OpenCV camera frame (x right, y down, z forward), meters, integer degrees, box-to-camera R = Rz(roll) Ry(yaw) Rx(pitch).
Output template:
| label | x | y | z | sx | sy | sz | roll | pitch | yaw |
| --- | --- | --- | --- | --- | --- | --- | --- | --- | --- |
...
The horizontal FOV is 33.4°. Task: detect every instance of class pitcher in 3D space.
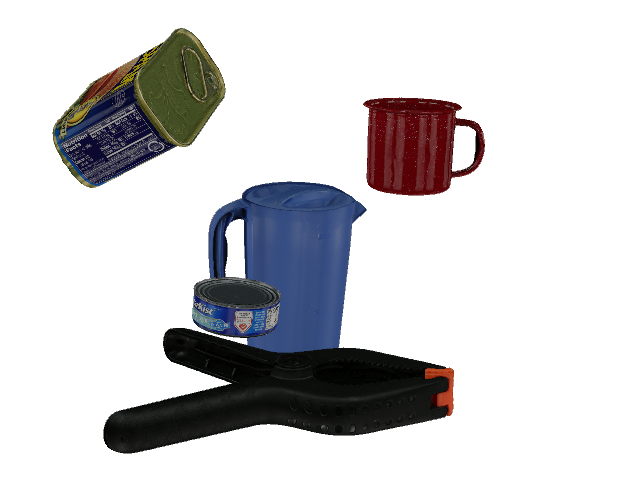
| label | x | y | z | sx | sy | sz | roll | pitch | yaw |
| --- | --- | --- | --- | --- | --- | --- | --- | --- | --- |
| pitcher | -0.040 | 0.057 | 1.271 | 0.149 | 0.243 | 0.144 | 10 | 18 | 23 |

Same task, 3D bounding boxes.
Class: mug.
| label | x | y | z | sx | sy | sz | roll | pitch | yaw |
| --- | --- | --- | --- | --- | --- | --- | --- | --- | --- |
| mug | 0.098 | -0.090 | 1.020 | 0.117 | 0.081 | 0.093 | 3 | 15 | 5 |

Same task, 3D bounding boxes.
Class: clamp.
| label | x | y | z | sx | sy | sz | roll | pitch | yaw |
| --- | --- | --- | --- | --- | --- | --- | --- | --- | --- |
| clamp | -0.022 | 0.090 | 0.685 | 0.210 | 0.036 | 0.164 | -1 | 16 | -2 |

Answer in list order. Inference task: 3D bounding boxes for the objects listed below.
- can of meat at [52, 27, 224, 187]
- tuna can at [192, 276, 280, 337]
| label | x | y | z | sx | sy | sz | roll | pitch | yaw |
| --- | --- | --- | --- | --- | --- | --- | --- | --- | --- |
| can of meat | -0.123 | -0.088 | 0.720 | 0.084 | 0.057 | 0.102 | -23 | 24 | 28 |
| tuna can | -0.083 | 0.065 | 1.045 | 0.086 | 0.034 | 0.086 | 6 | 16 | -2 |
